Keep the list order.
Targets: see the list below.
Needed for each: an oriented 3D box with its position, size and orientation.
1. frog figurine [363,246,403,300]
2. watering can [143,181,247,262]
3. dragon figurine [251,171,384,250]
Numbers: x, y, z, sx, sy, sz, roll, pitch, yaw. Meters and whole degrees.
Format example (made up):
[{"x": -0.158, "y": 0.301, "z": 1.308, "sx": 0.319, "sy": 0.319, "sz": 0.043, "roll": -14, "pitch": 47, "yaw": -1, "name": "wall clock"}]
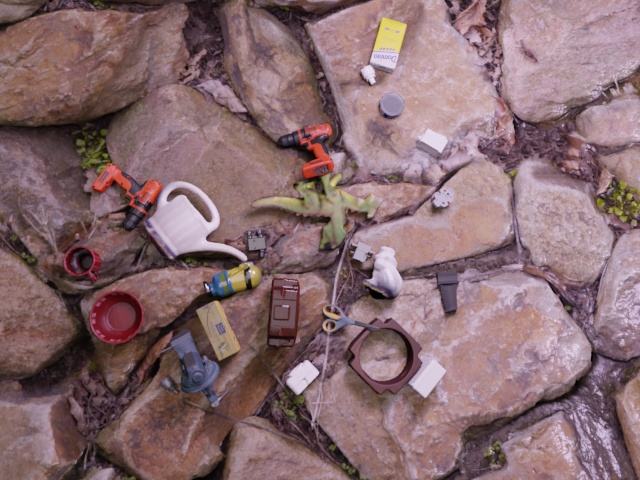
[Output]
[{"x": 0.218, "y": 0.106, "z": 1.647, "sx": 0.135, "sy": 0.123, "sz": 0.162, "roll": 43, "pitch": 69, "yaw": -30, "name": "frog figurine"}, {"x": -0.406, "y": -0.019, "z": 1.623, "sx": 0.225, "sy": 0.103, "sz": 0.349, "roll": -38, "pitch": 86, "yaw": -8, "name": "watering can"}, {"x": 0.005, "y": -0.084, "z": 1.672, "sx": 0.411, "sy": 0.122, "sz": 0.243, "roll": -21, "pitch": 91, "yaw": -6, "name": "dragon figurine"}]
